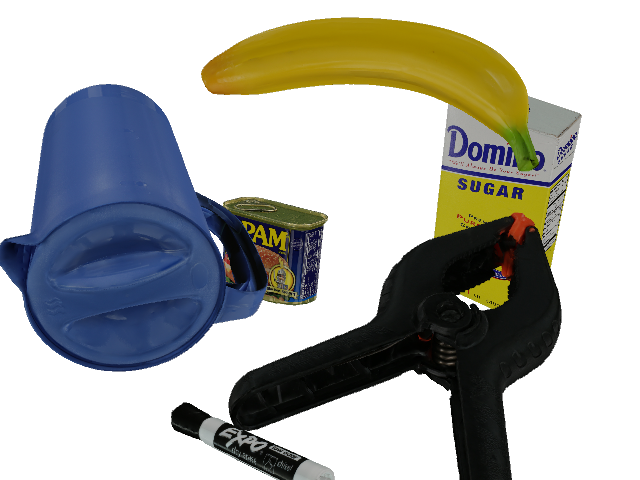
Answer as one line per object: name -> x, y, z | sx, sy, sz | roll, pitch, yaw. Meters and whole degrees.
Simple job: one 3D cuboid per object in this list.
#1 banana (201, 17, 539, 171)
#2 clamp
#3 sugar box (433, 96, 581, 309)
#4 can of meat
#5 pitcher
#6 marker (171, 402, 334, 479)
banana -> 0.033, -0.094, 0.596 | 0.198, 0.069, 0.037 | 15, -32, 15
clamp -> 0.059, 0.051, 0.448 | 0.120, 0.039, 0.171 | 35, 54, 23
sugar box -> 0.139, -0.029, 0.827 | 0.093, 0.176, 0.048 | 24, 45, 28
can of meat -> -0.047, 0.010, 1.033 | 0.102, 0.084, 0.057 | 15, 19, 30
pitcher -> -0.142, -0.022, 0.800 | 0.145, 0.149, 0.243 | -28, 33, 3
marker -> -0.044, 0.121, 0.626 | 0.121, 0.020, 0.020 | 16, 10, 38
